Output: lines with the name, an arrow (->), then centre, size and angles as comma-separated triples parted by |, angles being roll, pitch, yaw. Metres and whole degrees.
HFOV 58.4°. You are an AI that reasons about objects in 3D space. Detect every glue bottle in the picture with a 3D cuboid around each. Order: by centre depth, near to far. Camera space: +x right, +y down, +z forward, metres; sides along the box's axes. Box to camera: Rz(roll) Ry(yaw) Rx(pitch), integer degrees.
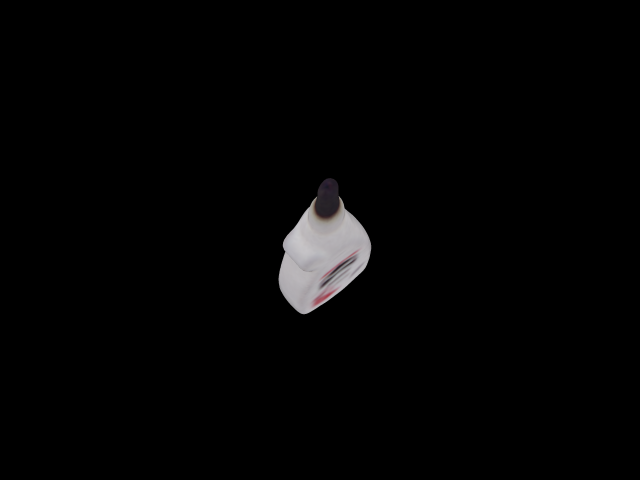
glue bottle -> 0.004, 0.001, 0.400 | 0.078, 0.173, 0.037 | -41, 74, -14
